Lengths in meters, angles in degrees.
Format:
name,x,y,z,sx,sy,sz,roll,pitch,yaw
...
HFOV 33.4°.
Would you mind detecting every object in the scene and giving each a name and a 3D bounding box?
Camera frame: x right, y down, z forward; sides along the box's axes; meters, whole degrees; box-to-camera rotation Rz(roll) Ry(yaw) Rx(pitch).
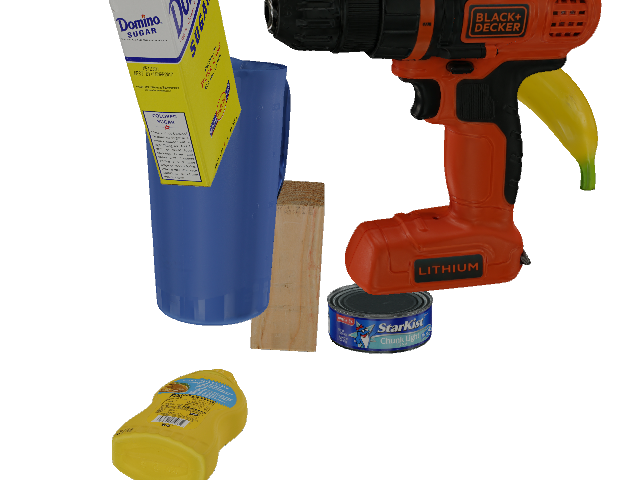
name,x,y,z,sx,sy,sz,roll,pitch,yaw
wood block,-0.044,0.032,1.401,0.090,0.206,0.091,3,23,-2
tuna can,0.048,0.062,0.867,0.086,0.034,0.086,-1,15,0
pitcher,-0.093,-0.052,1.006,0.149,0.243,0.145,-1,15,-11
banana,0.149,-0.117,0.829,0.037,0.070,0.198,2,33,-43
sugar box,-0.098,-0.132,0.741,0.048,0.093,0.176,5,-42,11
mustard bottle,-0.126,0.176,1.065,0.096,0.058,0.191,7,19,14
power drill,0.057,-0.062,0.595,0.184,0.188,0.057,-4,30,-13
